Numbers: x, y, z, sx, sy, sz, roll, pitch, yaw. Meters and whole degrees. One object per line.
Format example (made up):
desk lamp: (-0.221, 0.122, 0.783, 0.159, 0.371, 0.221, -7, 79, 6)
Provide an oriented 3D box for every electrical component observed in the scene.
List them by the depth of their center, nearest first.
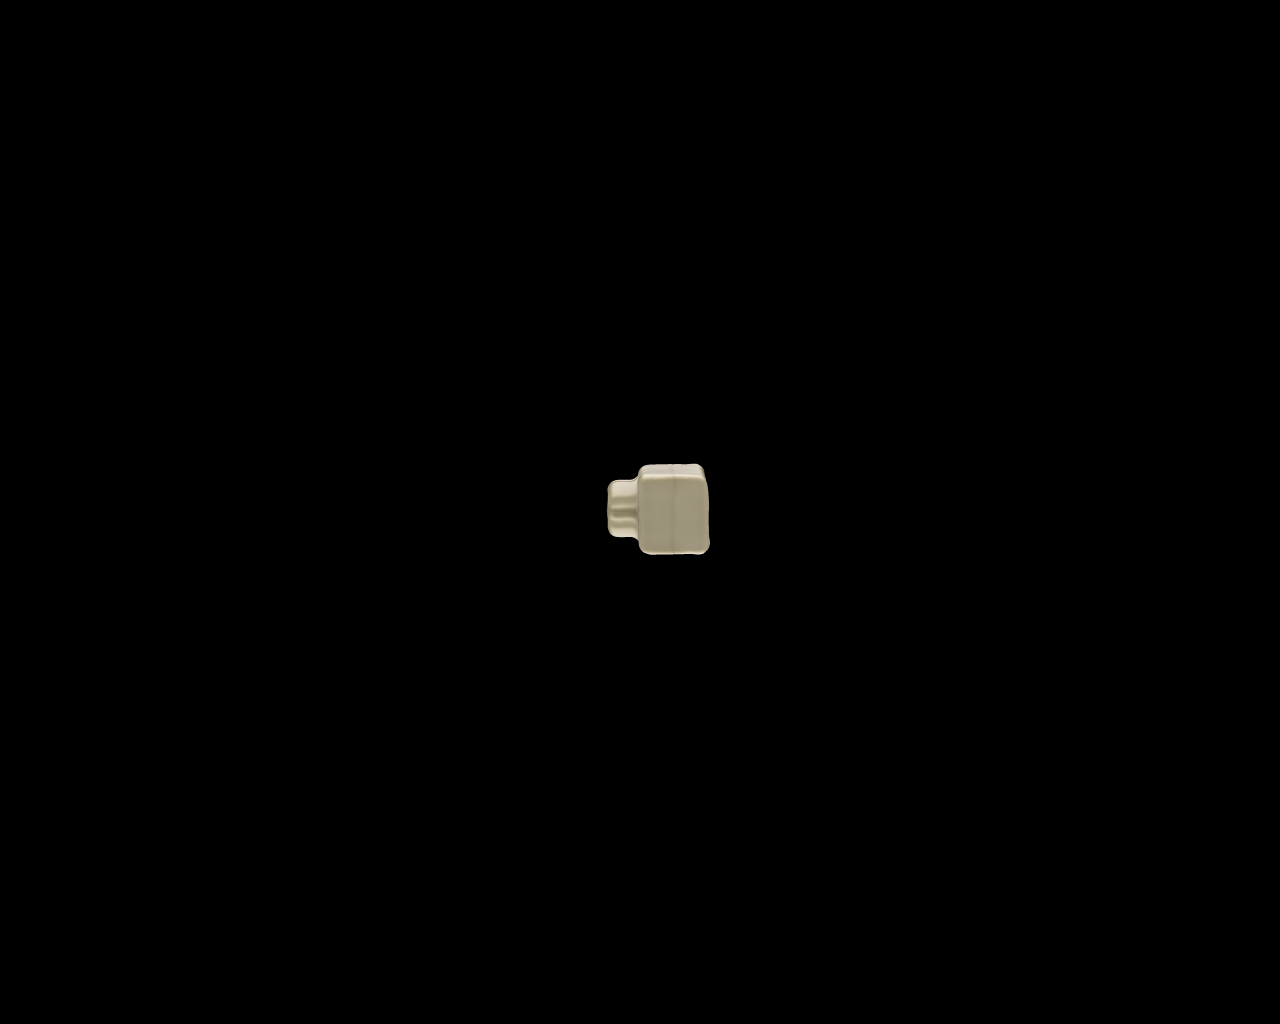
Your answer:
electrical component: (0.001, -0.003, 0.650, 0.077, 0.047, 0.066, 0, 9, 0)
